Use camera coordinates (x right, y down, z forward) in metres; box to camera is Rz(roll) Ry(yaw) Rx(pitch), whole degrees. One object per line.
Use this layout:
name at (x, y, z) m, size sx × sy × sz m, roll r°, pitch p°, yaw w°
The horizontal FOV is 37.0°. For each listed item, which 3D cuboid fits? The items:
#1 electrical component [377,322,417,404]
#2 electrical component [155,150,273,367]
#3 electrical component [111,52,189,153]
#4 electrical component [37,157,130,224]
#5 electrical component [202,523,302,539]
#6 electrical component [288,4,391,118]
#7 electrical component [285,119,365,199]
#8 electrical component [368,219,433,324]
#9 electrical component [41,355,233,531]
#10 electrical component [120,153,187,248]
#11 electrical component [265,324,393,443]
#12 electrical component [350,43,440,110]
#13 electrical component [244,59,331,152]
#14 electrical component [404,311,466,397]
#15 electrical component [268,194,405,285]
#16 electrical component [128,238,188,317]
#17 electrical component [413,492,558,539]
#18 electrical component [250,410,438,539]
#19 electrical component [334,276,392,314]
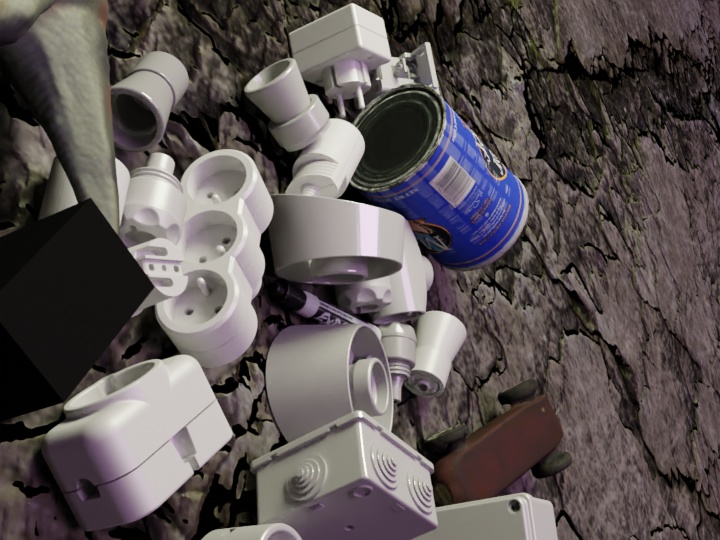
electrical component at (0.026, 0.073, 0.834) m, size 0.035 × 0.035 × 0.061 m, roll 34°, pitch 49°, yaw -46°
electrical component at (-0.085, 0.000, 0.678) m, size 0.073 × 0.052 × 0.138 m, roll 68°, pitch 22°, yaw -54°
electrical component at (-0.132, -0.108, 0.668) m, size 0.044 × 0.044 × 0.065 m, roll 56°, pitch 29°, yaw -25°
electrical component at (-0.154, -0.021, 0.584) m, size 0.043 × 0.043 × 0.081 m, roll 39°, pitch 44°, yaw -43°
electrical component at (-0.062, 0.175, 0.625) m, size 0.055 × 0.047 × 0.055 m, roll 34°, pitch 47°, yaw -46°
electrical component at (-0.013, -0.161, 0.863) m, size 0.047 × 0.066 × 0.076 m, roll 8°, pitch 68°, yaw -57°
electrical component at (-0.028, -0.076, 0.816) m, size 0.043 × 0.043 × 0.081 m, roll 56°, pitch 34°, yaw -25°
electrical component at (0.034, 0.003, 0.874) m, size 0.079 × 0.043 × 0.077 m, roll 10°, pitch 67°, yaw -56°
electrical component at (-0.119, 0.087, 0.573) m, size 0.095 × 0.054 × 0.059 m, roll -41°, pitch 109°, yaw -58°
electrical component at (-0.125, -0.041, 0.642) m, size 0.043 × 0.043 × 0.062 m, roll 42°, pitch 41°, yaw -40°
electrical component at (-0.016, 0.084, 0.754) m, size 0.099 × 0.064 × 0.099 m, roll -9°, pitch 90°, yaw -70°
electrical component at (0.028, -0.161, 0.927) m, size 0.064 × 0.081 × 0.042 m, roll 1°, pitch 72°, yaw -34°
electrical component at (-0.053, -0.122, 0.798) m, size 0.055 × 0.045 × 0.045 m, roll 56°, pitch 34°, yaw -26°
electrical component at (0.059, 0.071, 0.883) m, size 0.044 × 0.044 × 0.065 m, roll 52°, pitch 40°, yaw -30°
electrical component at (-0.017, -0.024, 0.758) m, size 0.099 × 0.099 × 0.064 m, roll 15°, pitch 68°, yaw -55°
electrical component at (-0.127, 0.005, 0.611) m, size 0.040 × 0.046 × 0.040 m, roll 34°, pitch 47°, yaw -46°
electrical component at (0.089, 0.226, 0.783) m, size 0.056 × 0.109 × 0.108 m, roll 26°, pitch 53°, yaw -54°
electrical component at (-0.009, 0.143, 0.680) m, size 0.100 × 0.100 × 0.048 m, roll 42°, pitch 29°, yaw -40°
electrical component at (0.000, 0.000, 0.821) m, size 0.043 × 0.043 × 0.062 m, roll 16°, pitch 60°, yaw -55°
